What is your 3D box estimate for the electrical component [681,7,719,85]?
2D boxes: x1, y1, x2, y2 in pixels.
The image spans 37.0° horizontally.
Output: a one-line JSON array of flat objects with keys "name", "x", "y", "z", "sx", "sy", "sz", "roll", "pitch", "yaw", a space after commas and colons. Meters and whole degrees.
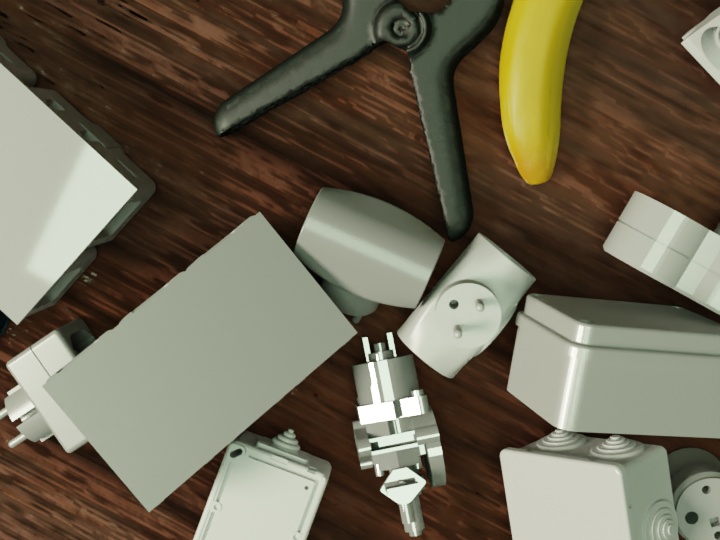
[{"name": "electrical component", "x": 0.249, "y": -0.108, "z": 0.595, "sx": 0.121, "sy": 0.079, "sz": 0.063, "roll": 46, "pitch": 75, "yaw": -2}]

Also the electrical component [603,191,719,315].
[{"name": "electrical component", "x": 0.217, "y": -0.011, "z": 0.615, "sx": 0.138, "sy": 0.052, "sz": 0.073, "roll": 29, "pitch": 98, "yaw": 0}]

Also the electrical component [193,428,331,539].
[{"name": "electrical component", "x": -0.057, "y": 0.140, "z": 0.650, "sx": 0.062, "sy": 0.061, "sz": 0.096, "roll": 20, "pitch": 90, "yaw": 2}]

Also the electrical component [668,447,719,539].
[{"name": "electrical component", "x": 0.200, "y": 0.133, "z": 0.631, "sx": 0.045, "sy": 0.055, "sz": 0.045, "roll": 0, "pitch": 97, "yaw": 4}]

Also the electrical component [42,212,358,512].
[{"name": "electrical component", "x": -0.091, "y": 0.050, "z": 0.612, "sx": 0.150, "sy": 0.062, "sz": 0.089, "roll": -40, "pitch": 96, "yaw": -14}]

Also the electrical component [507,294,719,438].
[{"name": "electrical component", "x": 0.148, "y": 0.052, "z": 0.600, "sx": 0.113, "sy": 0.078, "sz": 0.057, "roll": 5, "pitch": 101, "yaw": -18}]

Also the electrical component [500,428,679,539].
[{"name": "electrical component", "x": 0.134, "y": 0.143, "z": 0.619, "sx": 0.048, "sy": 0.100, "sz": 0.099, "roll": -14, "pitch": 98, "yaw": -38}]

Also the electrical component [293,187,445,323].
[{"name": "electrical component", "x": 0.000, "y": 0.000, "z": 0.630, "sx": 0.077, "sy": 0.043, "sz": 0.079, "roll": 24, "pitch": 130, "yaw": 1}]

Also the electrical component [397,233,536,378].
[{"name": "electrical component", "x": 0.062, "y": 0.023, "z": 0.616, "sx": 0.044, "sy": 0.079, "sz": 0.077, "roll": 39, "pitch": 98, "yaw": -1}]

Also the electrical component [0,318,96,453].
[{"name": "electrical component", "x": -0.189, "y": 0.079, "z": 0.655, "sx": 0.077, "sy": 0.047, "sz": 0.065, "roll": -33, "pitch": 94, "yaw": 7}]

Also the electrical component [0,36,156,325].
[{"name": "electrical component", "x": -0.226, "y": -0.073, "z": 0.633, "sx": 0.186, "sy": 0.060, "sz": 0.105, "roll": 43, "pitch": 97, "yaw": -2}]
